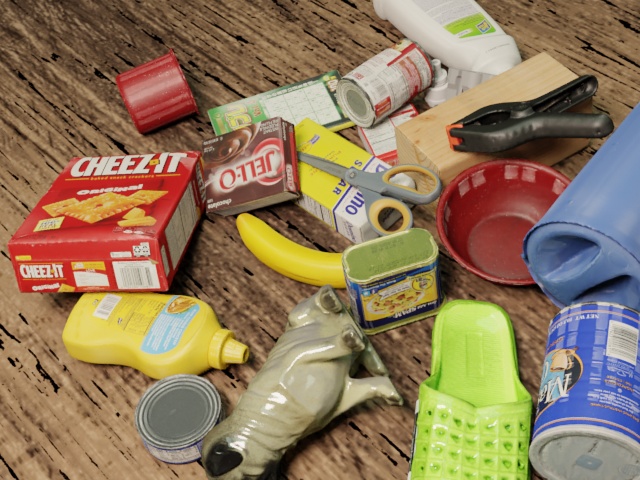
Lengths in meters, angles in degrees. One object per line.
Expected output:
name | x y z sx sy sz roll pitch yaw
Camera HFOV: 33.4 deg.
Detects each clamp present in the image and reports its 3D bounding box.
clamp | 0.218 -0.120 1.101 0.171 0.039 0.120 -19 23 6

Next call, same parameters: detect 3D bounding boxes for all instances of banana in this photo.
banana | -0.011 0.016 1.162 0.198 0.037 0.069 10 54 21

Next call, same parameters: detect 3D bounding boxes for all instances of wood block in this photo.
wood block | 0.198 -0.117 1.207 0.206 0.091 0.090 -28 49 -14

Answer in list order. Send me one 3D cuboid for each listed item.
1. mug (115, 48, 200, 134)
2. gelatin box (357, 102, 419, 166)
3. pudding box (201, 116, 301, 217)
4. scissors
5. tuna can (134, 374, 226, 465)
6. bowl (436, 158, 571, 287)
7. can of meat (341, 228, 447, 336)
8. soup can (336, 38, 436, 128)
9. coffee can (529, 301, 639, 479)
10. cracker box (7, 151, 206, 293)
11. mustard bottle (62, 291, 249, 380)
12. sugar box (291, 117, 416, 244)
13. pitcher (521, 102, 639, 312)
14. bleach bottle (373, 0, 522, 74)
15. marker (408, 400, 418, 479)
mug | -0.209 -0.188 1.364 0.081 0.093 0.117 -24 17 -4
gelatin box | 0.090 -0.122 1.274 0.073 0.030 0.089 -18 44 -5
pudding box | -0.079 -0.082 1.219 0.114 0.039 0.090 -15 71 30
scissors | 0.038 -0.051 1.166 0.202 0.016 0.096 7 69 33
tuna can | -0.136 0.175 1.044 0.086 0.034 0.086 -6 47 6
bowl | 0.201 -0.007 1.121 0.162 0.055 0.162 -2 55 2
can of meat | 0.075 0.041 1.091 0.102 0.084 0.057 -17 47 -5
soup can | 0.078 -0.186 1.270 0.102 0.068 0.069 -36 51 -23
coffee can | 0.247 0.141 0.953 0.103 0.103 0.140 6 49 16
cracker box | -0.226 -0.024 1.181 0.164 0.072 0.213 -2 30 9
mustard bottle | -0.162 0.098 1.103 0.192 0.058 0.096 11 45 21
sugar box | 0.017 -0.069 1.229 0.176 0.048 0.093 32 62 35
pitcher | 0.317 -0.040 1.026 0.149 0.145 0.242 33 60 14
bleach bottle | 0.171 -0.264 1.367 0.102 0.068 0.251 -26 51 -12
marker | 0.092 0.201 0.985 0.020 0.020 0.121 1 48 12
